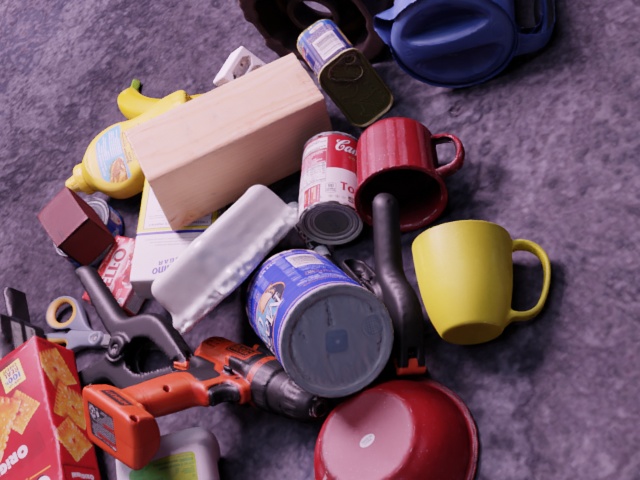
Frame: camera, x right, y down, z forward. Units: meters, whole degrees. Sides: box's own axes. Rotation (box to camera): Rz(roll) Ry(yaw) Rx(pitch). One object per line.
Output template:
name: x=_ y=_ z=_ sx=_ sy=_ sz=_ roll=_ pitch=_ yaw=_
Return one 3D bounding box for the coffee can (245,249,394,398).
coffee can: x=-0.004 y=0.073 z=0.978 sx=0.103 sy=0.102 sz=0.140 roll=-46 pitch=20 yaw=-3

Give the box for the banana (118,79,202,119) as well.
banana: x=-0.207 y=-0.176 z=1.386 sx=0.198 sy=0.037 sz=0.069 roll=18 pitch=70 yaw=42

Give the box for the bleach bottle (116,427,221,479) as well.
bleach bottle: x=-0.120 y=0.298 z=0.954 sx=0.102 sy=0.068 sz=0.251 roll=-16 pitch=53 yaw=-1

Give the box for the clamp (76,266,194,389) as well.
clamp: x=-0.214 y=0.110 z=1.162 sx=0.210 sy=0.036 sz=0.164 roll=1 pitch=78 yaw=33

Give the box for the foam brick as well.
foam brick: x=-0.290 y=-0.015 z=1.265 sx=0.053 sy=0.051 sz=0.078 roll=-44 pitch=46 yaw=0

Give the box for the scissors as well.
scissors: x=-0.259 y=0.099 z=1.233 sx=0.202 sy=0.016 sz=0.096 roll=-14 pitch=56 yaw=28

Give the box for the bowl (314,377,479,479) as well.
bowl: x=0.053 y=0.182 z=0.925 sx=0.162 sy=0.055 sz=0.162 roll=-19 pitch=50 yaw=24

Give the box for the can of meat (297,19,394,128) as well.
can of meat: x=0.026 y=-0.188 z=1.185 sx=0.057 sy=0.102 sz=0.084 roll=-37 pitch=43 yaw=8

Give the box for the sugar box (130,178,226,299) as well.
sugar box: x=-0.157 y=-0.017 z=1.211 sx=0.093 sy=0.048 sz=0.176 roll=-2 pitch=57 yaw=7

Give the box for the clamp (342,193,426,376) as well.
clamp: x=0.060 y=0.055 z=1.008 sx=0.039 sy=0.120 sz=0.171 roll=-2 pitch=63 yaw=-14

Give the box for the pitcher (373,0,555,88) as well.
pitcher: x=0.159 y=-0.292 z=1.163 sx=0.145 sy=0.149 sz=0.242 roll=-27 pitch=42 yaw=37

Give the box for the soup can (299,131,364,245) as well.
soup can: x=0.013 y=-0.054 z=1.113 sx=0.069 sy=0.068 sz=0.102 roll=-18 pitch=46 yaw=23

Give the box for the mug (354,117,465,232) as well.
mug: x=0.089 y=-0.073 z=1.065 sx=0.117 sy=0.093 sz=0.081 roll=-22 pitch=43 yaw=21

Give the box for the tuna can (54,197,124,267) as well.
tuna can: x=-0.286 y=-0.008 z=1.320 sx=0.086 sy=0.033 sz=0.086 roll=-19 pitch=50 yaw=23

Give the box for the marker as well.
marker: x=-0.007 y=0.001 z=1.127 sx=0.020 sy=0.020 sz=0.121 roll=-38 pitch=45 yaw=5

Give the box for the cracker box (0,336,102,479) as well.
cracker box: x=-0.318 y=0.233 z=1.113 sx=0.164 sy=0.072 sz=0.214 roll=-34 pitch=53 yaw=17

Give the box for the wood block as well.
wood block: x=-0.096 y=-0.109 z=1.176 sx=0.206 sy=0.091 sz=0.090 roll=-26 pitch=52 yaw=-6

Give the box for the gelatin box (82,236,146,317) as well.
gelatin box: x=-0.227 y=0.042 z=1.243 sx=0.073 sy=0.030 sz=0.089 roll=10 pitch=64 yaw=40

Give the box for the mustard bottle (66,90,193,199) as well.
mustard bottle: x=-0.232 y=-0.104 z=1.318 sx=0.192 sy=0.058 sz=0.096 roll=-24 pitch=64 yaw=15

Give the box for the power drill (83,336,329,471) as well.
power drill: x=-0.109 y=0.151 z=0.990 sx=0.187 sy=0.057 sz=0.185 roll=-15 pitch=18 yaw=-37
